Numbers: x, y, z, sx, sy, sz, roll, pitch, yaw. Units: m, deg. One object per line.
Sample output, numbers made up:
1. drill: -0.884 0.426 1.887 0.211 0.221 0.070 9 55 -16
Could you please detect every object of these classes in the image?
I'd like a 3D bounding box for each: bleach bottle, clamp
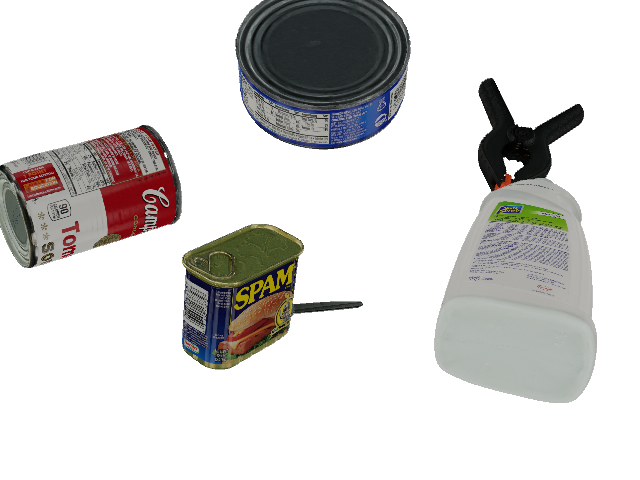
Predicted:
1. bleach bottle: 0.152 0.015 0.760 0.103 0.068 0.250 12 28 13
2. clamp: 0.209 -0.114 1.168 0.120 0.039 0.171 21 49 17

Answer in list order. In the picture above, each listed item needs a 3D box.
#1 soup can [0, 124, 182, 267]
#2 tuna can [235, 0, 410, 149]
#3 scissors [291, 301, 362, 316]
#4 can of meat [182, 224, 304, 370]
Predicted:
1. soup can: -0.149 -0.029 0.678 0.102 0.068 0.069 -19 9 -28
2. tuna can: 0.001 -0.087 0.533 0.086 0.086 0.034 0 -36 0
3. scissors: -0.046 0.086 1.199 0.201 0.016 0.096 4 24 -7
4. can of meat: -0.064 0.045 0.858 0.058 0.084 0.101 27 34 31
